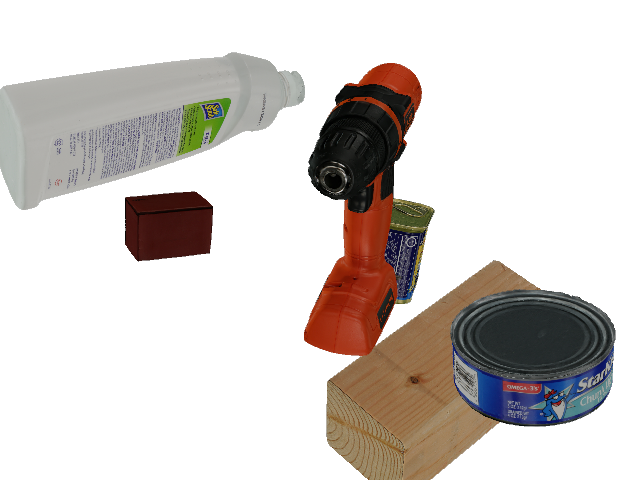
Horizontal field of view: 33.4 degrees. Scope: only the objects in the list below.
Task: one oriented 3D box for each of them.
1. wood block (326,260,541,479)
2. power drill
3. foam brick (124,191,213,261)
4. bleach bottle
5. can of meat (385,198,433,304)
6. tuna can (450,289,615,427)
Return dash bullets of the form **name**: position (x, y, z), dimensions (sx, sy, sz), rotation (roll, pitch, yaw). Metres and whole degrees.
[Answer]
- **wood block**: position (0.110, 0.117, 0.916), dimensions (0.205, 0.090, 0.091), rotation (-32, 51, -29)
- **power drill**: position (0.027, -0.016, 0.750), dimensions (0.057, 0.188, 0.184), rotation (13, 29, 12)
- **foam brick**: position (-0.153, -0.015, 1.070), dimensions (0.078, 0.051, 0.053), rotation (-6, 22, -23)
- **bleach bottle**: position (-0.130, -0.098, 0.870), dimensions (0.250, 0.068, 0.103), rotation (-15, -31, -26)
- **can of meat**: position (0.079, 0.010, 1.103), dimensions (0.057, 0.084, 0.102), rotation (12, 17, 8)
- **tuna can**: position (0.113, 0.062, 0.571), dimensions (0.086, 0.034, 0.086), rotation (-5, 27, 2)
